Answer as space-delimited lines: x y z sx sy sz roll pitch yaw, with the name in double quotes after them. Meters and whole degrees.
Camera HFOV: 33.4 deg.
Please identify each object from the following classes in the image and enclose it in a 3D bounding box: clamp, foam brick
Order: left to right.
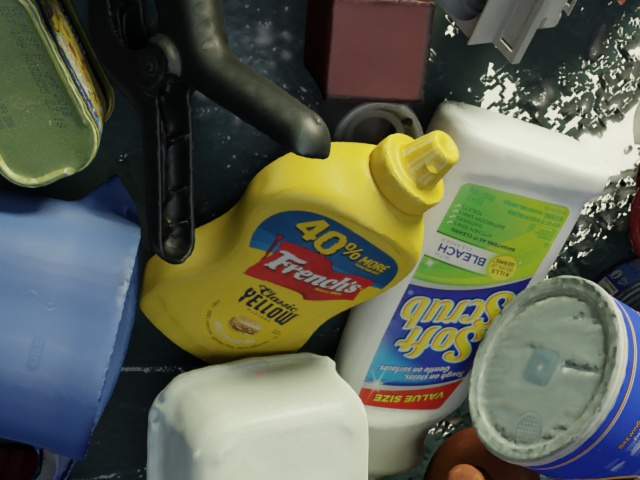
-0.075 -0.076 0.530 0.120 0.039 0.171 -42 70 27 "clamp"
0.023 -0.104 0.547 0.053 0.078 0.051 0 112 -9 "foam brick"

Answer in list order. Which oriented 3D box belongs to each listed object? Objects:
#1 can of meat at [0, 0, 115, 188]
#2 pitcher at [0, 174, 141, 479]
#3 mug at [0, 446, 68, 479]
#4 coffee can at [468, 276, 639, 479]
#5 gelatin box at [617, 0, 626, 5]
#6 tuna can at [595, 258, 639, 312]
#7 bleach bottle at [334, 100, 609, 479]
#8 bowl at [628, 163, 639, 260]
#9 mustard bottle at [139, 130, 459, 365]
-0.145 -0.085 0.530 0.057 0.084 0.102 -22 114 1 "can of meat"
-0.219 0.035 0.545 0.242 0.149 0.145 13 132 -9 "pitcher"
-0.201 0.172 0.632 0.117 0.081 0.093 27 107 -17 "mug"
0.166 0.093 0.582 0.140 0.103 0.103 28 107 -29 "coffee can"
0.160 -0.181 0.557 0.073 0.030 0.089 -37 112 9 "gelatin box"
0.204 0.054 0.660 0.086 0.034 0.086 -3 113 -6 "tuna can"
0.069 0.050 0.627 0.102 0.068 0.251 15 112 -14 "bleach bottle"
0.241 -0.048 0.594 0.162 0.055 0.162 -7 136 -7 "bowl"
-0.004 0.001 0.559 0.096 0.058 0.192 33 129 -28 "mustard bottle"
